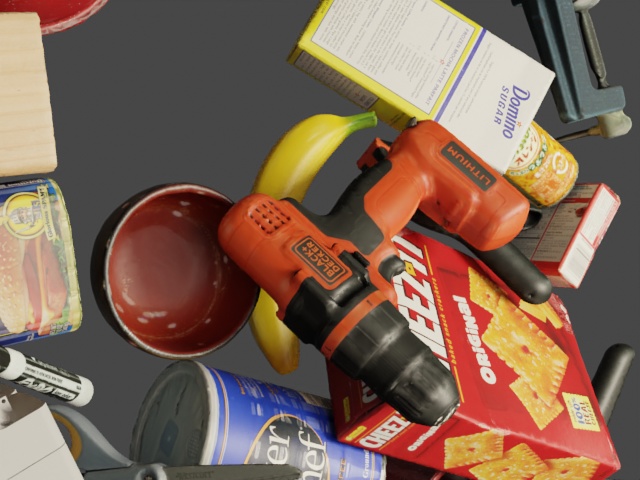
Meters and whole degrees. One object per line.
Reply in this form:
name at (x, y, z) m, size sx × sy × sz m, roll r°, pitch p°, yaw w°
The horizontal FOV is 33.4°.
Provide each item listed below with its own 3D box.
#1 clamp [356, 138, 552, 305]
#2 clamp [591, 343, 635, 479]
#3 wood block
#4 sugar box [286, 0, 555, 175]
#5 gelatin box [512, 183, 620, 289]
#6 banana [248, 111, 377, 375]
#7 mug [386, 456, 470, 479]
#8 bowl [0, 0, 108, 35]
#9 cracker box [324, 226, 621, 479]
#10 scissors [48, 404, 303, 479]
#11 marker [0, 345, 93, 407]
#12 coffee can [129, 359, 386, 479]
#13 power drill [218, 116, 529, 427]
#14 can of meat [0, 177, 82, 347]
clamp at (0.107, -0.017, 0.804) m, size 0.171 × 0.120 × 0.039 m, roll 23°, pitch 118°, yaw -18°
clamp at (0.227, 0.212, 0.922) m, size 0.209 × 0.036 × 0.164 m, roll -36°, pitch 110°, yaw -24°
wood block at (-0.259, -0.070, 0.574) m, size 0.205 × 0.091 × 0.090 m, roll -9°, pitch 96°, yaw -32°
sugar box at (0.074, -0.126, 0.780) m, size 0.176 × 0.048 × 0.093 m, roll 32°, pitch 75°, yaw -9°
gelatin box at (0.195, -0.005, 0.875) m, size 0.030 × 0.073 × 0.089 m, roll 40°, pitch 70°, yaw -28°
banana at (-0.021, -0.008, 0.747) m, size 0.070 × 0.037 × 0.198 m, roll 17°, pitch 86°, yaw 10°
mug at (0.075, 0.204, 0.799) m, size 0.117 × 0.082 × 0.093 m, roll -16°, pitch 100°, yaw -32°
bowl at (-0.177, -0.207, 0.644) m, size 0.161 × 0.055 × 0.162 m, roll -1°, pitch 92°, yaw -32°
cracker box at (0.104, 0.086, 0.772) m, size 0.213 × 0.072 × 0.164 m, roll 23°, pitch 39°, yaw -31°
scissors at (-0.112, 0.127, 0.639) m, size 0.016 × 0.202 × 0.096 m, roll 5°, pitch 63°, yaw -68°
marker at (-0.173, 0.079, 0.636) m, size 0.020 × 0.020 × 0.121 m, roll -69°, pitch 156°, yaw -12°
coffee can at (-0.041, 0.145, 0.711) m, size 0.140 × 0.103 × 0.103 m, roll 20°, pitch 81°, yaw -32°
power drill at (0.054, 0.011, 0.685) m, size 0.184 × 0.057 × 0.187 m, roll 44°, pitch 50°, yaw 13°
can of meat at (-0.195, 0.016, 0.636) m, size 0.083 × 0.058 × 0.102 m, roll -12°, pitch 101°, yaw -34°
